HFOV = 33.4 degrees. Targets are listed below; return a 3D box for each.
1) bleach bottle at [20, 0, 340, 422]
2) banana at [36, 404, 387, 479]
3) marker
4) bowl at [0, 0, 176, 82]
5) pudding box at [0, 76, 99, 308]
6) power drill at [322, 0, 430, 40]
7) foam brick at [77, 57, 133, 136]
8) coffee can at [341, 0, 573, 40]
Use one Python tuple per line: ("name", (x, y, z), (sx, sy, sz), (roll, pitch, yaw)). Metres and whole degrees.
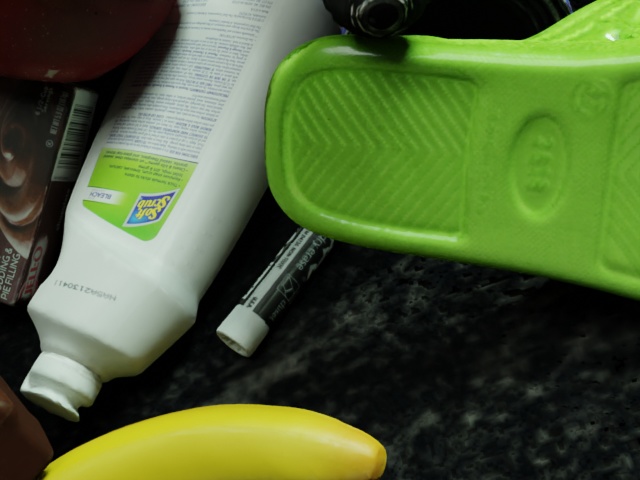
("bleach bottle", (-0.075, -0.032, 0.517), (0.103, 0.068, 0.250), (9, 61, 33))
("banana", (-0.071, 0.107, 0.425), (0.198, 0.037, 0.070), (-28, 66, 5))
("marker", (-0.003, 0.001, 0.484), (0.020, 0.020, 0.121), (23, 67, 37))
("bowl", (-0.143, -0.115, 0.507), (0.162, 0.055, 0.162), (13, 20, -5))
("pudding box", (-0.168, -0.034, 0.527), (0.090, 0.039, 0.113), (19, 94, 10))
("power drill", (0.077, -0.161, 0.412), (0.188, 0.057, 0.184), (-14, 50, 8))
("foam brick", (-0.130, -0.100, 0.603), (0.053, 0.051, 0.078), (-41, 48, -9))
("coffee can", (0.059, -0.133, 0.503), (0.103, 0.102, 0.140), (-14, 50, 16))
